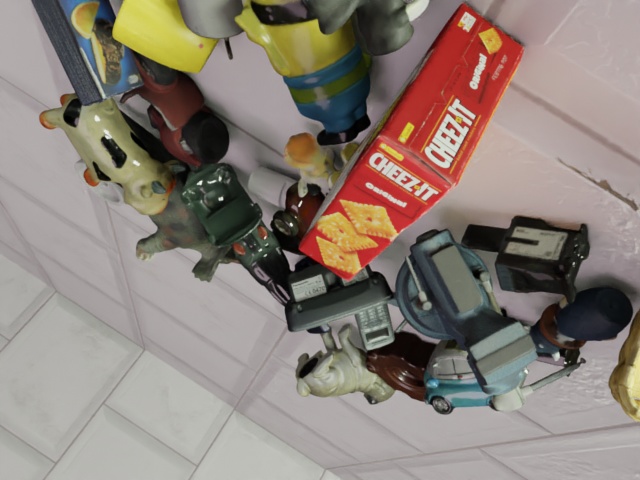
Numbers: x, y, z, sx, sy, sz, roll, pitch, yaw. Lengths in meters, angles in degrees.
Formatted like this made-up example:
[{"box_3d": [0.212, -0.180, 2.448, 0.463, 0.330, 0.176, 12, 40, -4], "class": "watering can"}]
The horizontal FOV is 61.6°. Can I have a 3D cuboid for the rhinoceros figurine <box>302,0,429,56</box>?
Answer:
[{"box_3d": [0.009, -0.221, 0.384, 0.073, 0.112, 0.190, 17, 140, 60], "class": "rhinoceros figurine"}]

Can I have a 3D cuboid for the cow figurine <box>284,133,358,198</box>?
[{"box_3d": [0.031, -0.063, 0.647, 0.167, 0.068, 0.098, 32, 158, 5], "class": "cow figurine"}]

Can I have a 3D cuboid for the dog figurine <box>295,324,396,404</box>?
[{"box_3d": [0.057, 0.282, 1.056, 0.190, 0.172, 0.121, 49, 160, -12], "class": "dog figurine"}]

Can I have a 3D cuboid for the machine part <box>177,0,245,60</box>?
[{"box_3d": [-0.099, -0.264, 0.454, 0.079, 0.079, 0.243, 24, 152, 18], "class": "machine part"}]

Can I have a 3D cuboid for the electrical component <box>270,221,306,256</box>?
[{"box_3d": [-0.035, -0.005, 0.832, 0.078, 0.045, 0.102, 18, 168, -37], "class": "electrical component"}]

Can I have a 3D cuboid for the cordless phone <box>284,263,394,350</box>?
[{"box_3d": [0.034, 0.112, 0.754, 0.147, 0.089, 0.184, -19, 140, 1], "class": "cordless phone"}]

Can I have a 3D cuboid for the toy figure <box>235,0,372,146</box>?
[{"box_3d": [-0.001, -0.174, 0.489, 0.089, 0.082, 0.180, -11, 124, 29], "class": "toy figure"}]

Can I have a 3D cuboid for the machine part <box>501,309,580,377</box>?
[{"box_3d": [0.276, 0.136, 0.728, 0.139, 0.039, 0.084, 18, 143, 31], "class": "machine part"}]

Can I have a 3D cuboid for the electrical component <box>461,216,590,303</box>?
[{"box_3d": [0.213, 0.016, 0.566, 0.119, 0.075, 0.047, 5, 141, 35], "class": "electrical component"}]

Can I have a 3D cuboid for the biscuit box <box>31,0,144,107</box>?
[{"box_3d": [-0.275, -0.258, 0.602, 0.063, 0.059, 0.202, 3, 121, 44], "class": "biscuit box"}]

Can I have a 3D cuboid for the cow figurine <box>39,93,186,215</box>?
[{"box_3d": [-0.274, -0.118, 0.743, 0.127, 0.085, 0.194, -7, 125, 32], "class": "cow figurine"}]

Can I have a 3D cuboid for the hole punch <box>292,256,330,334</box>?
[{"box_3d": [-0.013, 0.095, 0.902, 0.116, 0.092, 0.142, 41, 165, -5], "class": "hole punch"}]

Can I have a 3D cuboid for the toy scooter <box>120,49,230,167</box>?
[{"box_3d": [-0.205, -0.174, 0.710, 0.135, 0.075, 0.183, 8, 140, 40], "class": "toy scooter"}]

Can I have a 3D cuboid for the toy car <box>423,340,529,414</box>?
[{"box_3d": [0.221, 0.194, 0.812, 0.162, 0.109, 0.102, -16, 108, 45], "class": "toy car"}]

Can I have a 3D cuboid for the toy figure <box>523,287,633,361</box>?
[{"box_3d": [0.296, 0.099, 0.626, 0.154, 0.058, 0.064, 113, 140, -66], "class": "toy figure"}]

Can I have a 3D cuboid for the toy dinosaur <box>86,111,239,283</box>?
[{"box_3d": [-0.247, -0.077, 0.872, 0.192, 0.131, 0.404, -1, 133, 28], "class": "toy dinosaur"}]

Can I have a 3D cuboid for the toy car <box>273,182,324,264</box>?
[{"box_3d": [-0.002, -0.002, 0.747, 0.053, 0.089, 0.201, 27, 155, 36], "class": "toy car"}]

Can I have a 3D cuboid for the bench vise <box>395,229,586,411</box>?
[{"box_3d": [0.172, 0.093, 0.664, 0.223, 0.129, 0.240, 51, 175, 2], "class": "bench vise"}]

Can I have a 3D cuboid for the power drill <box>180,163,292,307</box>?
[{"box_3d": [-0.101, -0.011, 0.735, 0.232, 0.086, 0.207, 55, -179, 13], "class": "power drill"}]

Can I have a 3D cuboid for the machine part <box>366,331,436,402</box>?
[{"box_3d": [0.169, 0.235, 0.977, 0.179, 0.056, 0.179, 24, 151, 15], "class": "machine part"}]
